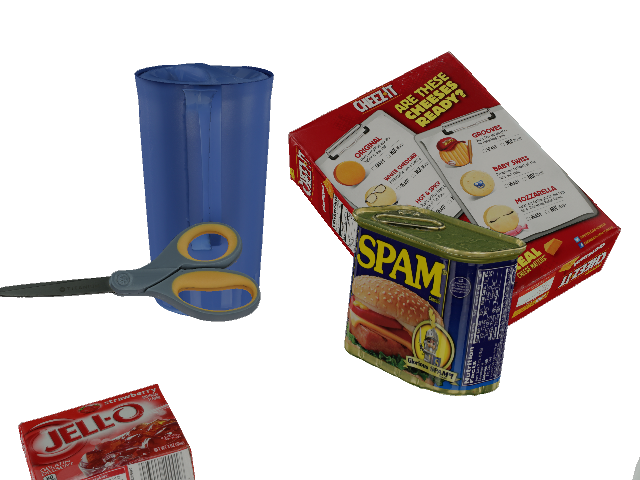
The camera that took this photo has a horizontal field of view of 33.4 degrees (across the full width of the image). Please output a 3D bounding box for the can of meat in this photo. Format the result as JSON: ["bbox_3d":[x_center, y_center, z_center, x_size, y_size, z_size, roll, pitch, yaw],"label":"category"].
[{"bbox_3d":[0.060,0.032,0.602,0.057,0.084,0.102,-6,19,-39],"label":"can of meat"}]

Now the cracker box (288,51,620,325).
[{"bbox_3d":[0.099,-0.029,0.843,0.164,0.214,0.072,-29,-28,-19],"label":"cracker box"}]

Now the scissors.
[{"bbox_3d":[-0.145,0.018,0.842,0.201,0.096,0.016,9,-34,-6],"label":"scissors"}]

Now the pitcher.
[{"bbox_3d":[-0.114,-0.049,1.051,0.145,0.243,0.148,15,22,39],"label":"pitcher"}]

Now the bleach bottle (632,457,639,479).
[{"bbox_3d":[0.270,0.098,0.616,0.103,0.068,0.250,18,30,32],"label":"bleach bottle"}]

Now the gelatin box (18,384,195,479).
[{"bbox_3d":[-0.127,0.124,0.629,0.089,0.030,0.073,-14,27,-18],"label":"gelatin box"}]
